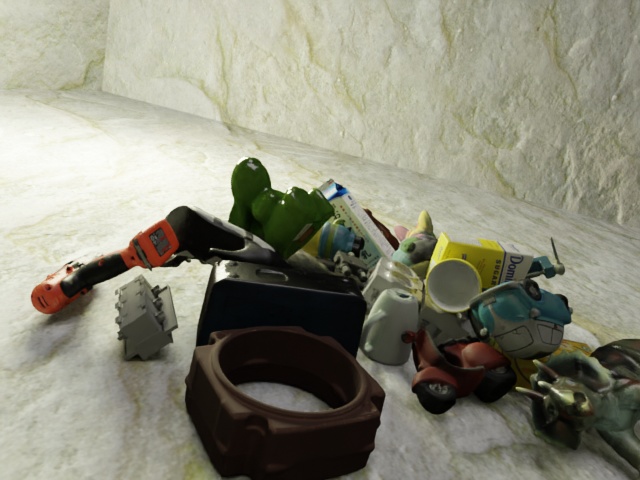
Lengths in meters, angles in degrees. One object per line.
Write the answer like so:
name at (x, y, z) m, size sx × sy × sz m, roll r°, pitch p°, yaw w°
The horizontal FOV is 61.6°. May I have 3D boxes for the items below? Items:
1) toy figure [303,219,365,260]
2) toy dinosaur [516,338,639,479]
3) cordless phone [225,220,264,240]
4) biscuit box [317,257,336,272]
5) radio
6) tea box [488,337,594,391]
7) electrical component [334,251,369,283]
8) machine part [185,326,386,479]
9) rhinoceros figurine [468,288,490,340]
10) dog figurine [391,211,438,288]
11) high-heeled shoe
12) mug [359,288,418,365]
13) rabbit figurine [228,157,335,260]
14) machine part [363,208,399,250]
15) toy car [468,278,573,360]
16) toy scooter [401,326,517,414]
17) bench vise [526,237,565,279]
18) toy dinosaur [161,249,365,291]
toy figure at (-0.001, -0.006, 1.100) m, size 0.180 × 0.089 × 0.082 m, roll 12°, pitch 39°, yaw 13°
toy dinosaur at (0.443, 0.201, 0.765) m, size 0.405 × 0.131 × 0.192 m, roll -15°, pitch 37°, yaw -35°
cordless phone at (-0.177, -0.023, 1.214) m, size 0.184 × 0.088 × 0.147 m, roll 2°, pitch 18°, yaw 0°
biscuit box at (0.019, 0.011, 1.247) m, size 0.063 × 0.059 × 0.203 m, roll 13°, pitch 18°, yaw 4°
radio at (-0.054, 0.109, 0.765) m, size 0.230 × 0.131 × 0.073 m, roll 8°, pitch 20°, yaw -15°
tea box at (0.371, 0.205, 0.880) m, size 0.170 × 0.068 × 0.098 m, roll 13°, pitch 20°, yaw -4°
electrical component at (0.055, 0.045, 0.999) m, size 0.063 × 0.021 × 0.094 m, roll 22°, pitch 21°, yaw -23°
machine part at (-0.041, 0.181, 0.630) m, size 0.201 × 0.087 × 0.201 m, roll 0°, pitch 22°, yaw -31°
rhinoceros figurine at (0.344, 0.151, 0.985) m, size 0.190 × 0.073 × 0.112 m, roll 26°, pitch 24°, yaw -27°
dog figurine at (0.206, 0.015, 1.132) m, size 0.191 × 0.108 × 0.219 m, roll 41°, pitch 25°, yaw -38°
high-heeled shoe at (-0.152, 0.006, 0.863) m, size 0.145 × 0.086 × 0.249 m, roll 16°, pitch 7°, yaw -38°
mug at (0.106, 0.132, 0.851) m, size 0.109 × 0.107 × 0.081 m, roll 2°, pitch 19°, yaw -39°
rabbit figurine at (-0.085, -0.057, 0.894) m, size 0.170 × 0.159 × 0.121 m, roll 46°, pitch 28°, yaw 14°
machine part at (0.122, -0.019, 1.316) m, size 0.179 × 0.056 × 0.179 m, roll 37°, pitch 17°, yaw -13°
toy car at (0.307, 0.127, 0.805) m, size 0.161 × 0.109 × 0.103 m, roll 20°, pitch 56°, yaw -29°
toy scooter at (0.194, 0.180, 0.798) m, size 0.184 × 0.075 × 0.135 m, roll -3°, pitch 38°, yaw -31°
bench vise at (0.384, 0.077, 1.135) m, size 0.241 × 0.128 × 0.224 m, roll -17°, pitch 20°, yaw 15°
toy dinosaur at (-0.052, 0.063, 0.980) m, size 0.471 × 0.105 × 0.199 m, roll 5°, pitch 26°, yaw -31°
